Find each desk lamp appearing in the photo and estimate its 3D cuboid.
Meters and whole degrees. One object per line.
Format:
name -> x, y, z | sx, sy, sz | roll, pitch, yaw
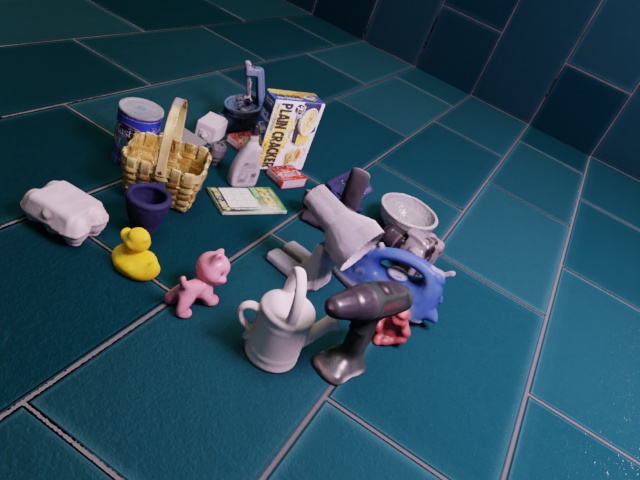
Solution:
desk lamp -> 0.011, 0.004, 1.203 | 0.202, 0.213, 0.118 | 36, 35, 20

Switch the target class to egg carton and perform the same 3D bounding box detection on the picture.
egg carton -> -0.493, -0.054, 1.107 | 0.150, 0.069, 0.107 | 29, 33, 9

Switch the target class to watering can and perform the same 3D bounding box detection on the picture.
watering can -> -0.052, 0.131, 0.998 | 0.173, 0.194, 0.100 | 0, 39, -32

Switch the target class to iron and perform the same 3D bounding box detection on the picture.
iron -> 0.164, 0.074, 1.264 | 0.258, 0.141, 0.119 | 26, 32, 4

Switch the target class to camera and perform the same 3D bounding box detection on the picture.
camera -> 0.225, 0.008, 1.436 | 0.136, 0.101, 0.143 | 39, 36, 24

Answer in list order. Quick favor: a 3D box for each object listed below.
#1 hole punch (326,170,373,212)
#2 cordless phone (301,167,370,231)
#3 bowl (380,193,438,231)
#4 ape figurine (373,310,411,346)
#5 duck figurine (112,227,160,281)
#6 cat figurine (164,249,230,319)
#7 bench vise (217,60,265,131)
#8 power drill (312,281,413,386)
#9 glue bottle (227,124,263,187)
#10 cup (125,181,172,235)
hole punch -> 0.075, -0.131, 1.552 | 0.101, 0.091, 0.108 | -11, 45, -41
cordless phone -> 0.040, -0.115, 1.421 | 0.147, 0.185, 0.094 | 24, 32, 2
bowl -> 0.230, -0.054, 1.553 | 0.167, 0.074, 0.167 | 16, 33, -11
ape figurine -> 0.152, 0.169, 1.165 | 0.077, 0.092, 0.076 | 30, 33, 11
duck figurine -> -0.342, 0.020, 1.079 | 0.104, 0.086, 0.078 | 37, 35, 20
cat figurine -> -0.217, 0.068, 1.058 | 0.067, 0.117, 0.128 | 37, 35, 21
bench vise -> -0.185, -0.413, 1.679 | 0.208, 0.219, 0.121 | -7, 43, -38
power drill -> 0.065, 0.157, 1.020 | 0.230, 0.208, 0.075 | -15, 48, -44
glue bottle -> -0.177, -0.212, 1.437 | 0.078, 0.173, 0.037 | -5, 42, -37
cup -> -0.355, -0.064, 1.184 | 0.092, 0.095, 0.118 | 21, 32, -4
